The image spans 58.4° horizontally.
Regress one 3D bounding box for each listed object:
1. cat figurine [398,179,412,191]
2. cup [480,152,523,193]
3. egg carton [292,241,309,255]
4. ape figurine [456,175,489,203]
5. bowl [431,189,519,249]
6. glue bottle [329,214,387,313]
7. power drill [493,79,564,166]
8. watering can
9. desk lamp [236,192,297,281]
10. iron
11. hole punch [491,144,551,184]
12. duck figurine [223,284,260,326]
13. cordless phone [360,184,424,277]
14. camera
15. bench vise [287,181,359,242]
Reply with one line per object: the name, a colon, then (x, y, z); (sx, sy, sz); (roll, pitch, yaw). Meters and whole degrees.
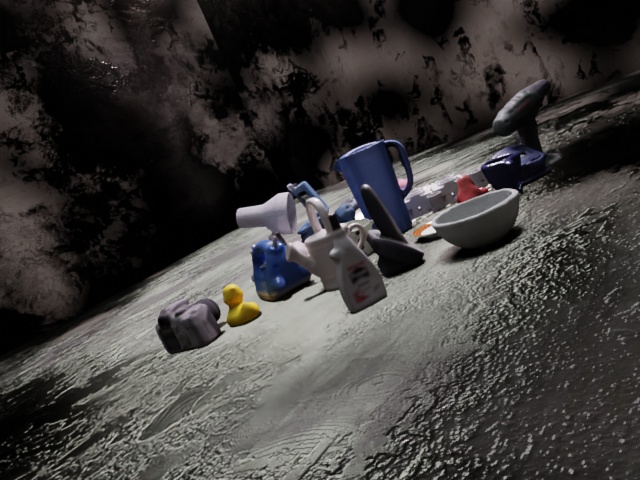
cat figurine: (0.225, -0.130, 1.700); (0.127, 0.118, 0.067); (-22, 9, 13)
cup: (0.430, -0.143, 1.309); (0.091, 0.095, 0.117); (-24, 9, 1)
egg carton: (-0.075, 0.053, 1.564); (0.107, 0.069, 0.150); (-25, 9, -9)
ape figurine: (0.348, -0.108, 1.329); (0.077, 0.092, 0.076); (-16, 12, 42)
bowl: (0.295, -0.030, 1.058); (0.167, 0.075, 0.167); (-23, 9, 4)
glue bottle: (0.052, 0.035, 0.995); (0.078, 0.173, 0.037); (-27, 10, -20)
power drill: (0.553, -0.292, 1.496); (0.230, 0.208, 0.075); (-29, 10, -29)
watering can: (0.012, 0.004, 1.212); (0.173, 0.194, 0.100); (-31, 11, -36)
desk lamp: (-0.142, -0.015, 1.669); (0.203, 0.213, 0.118); (-22, 9, 13)
iron: (-0.125, 0.061, 1.410); (0.119, 0.141, 0.257); (-28, 10, -25)
hole punch: (0.500, -0.191, 1.425); (0.109, 0.091, 0.101); (-27, 9, -16)
duck figurine: (-0.185, 0.140, 1.280); (0.078, 0.086, 0.104); (-29, 10, -27)
cordless phone: (0.129, -0.033, 1.152); (0.094, 0.185, 0.147); (-24, 9, -2)
camera: (-0.281, 0.174, 1.284); (0.142, 0.101, 0.137); (-17, 11, 38)
bench vise: (0.004, -0.088, 1.699); (0.208, 0.220, 0.121); (-27, 10, -20)
